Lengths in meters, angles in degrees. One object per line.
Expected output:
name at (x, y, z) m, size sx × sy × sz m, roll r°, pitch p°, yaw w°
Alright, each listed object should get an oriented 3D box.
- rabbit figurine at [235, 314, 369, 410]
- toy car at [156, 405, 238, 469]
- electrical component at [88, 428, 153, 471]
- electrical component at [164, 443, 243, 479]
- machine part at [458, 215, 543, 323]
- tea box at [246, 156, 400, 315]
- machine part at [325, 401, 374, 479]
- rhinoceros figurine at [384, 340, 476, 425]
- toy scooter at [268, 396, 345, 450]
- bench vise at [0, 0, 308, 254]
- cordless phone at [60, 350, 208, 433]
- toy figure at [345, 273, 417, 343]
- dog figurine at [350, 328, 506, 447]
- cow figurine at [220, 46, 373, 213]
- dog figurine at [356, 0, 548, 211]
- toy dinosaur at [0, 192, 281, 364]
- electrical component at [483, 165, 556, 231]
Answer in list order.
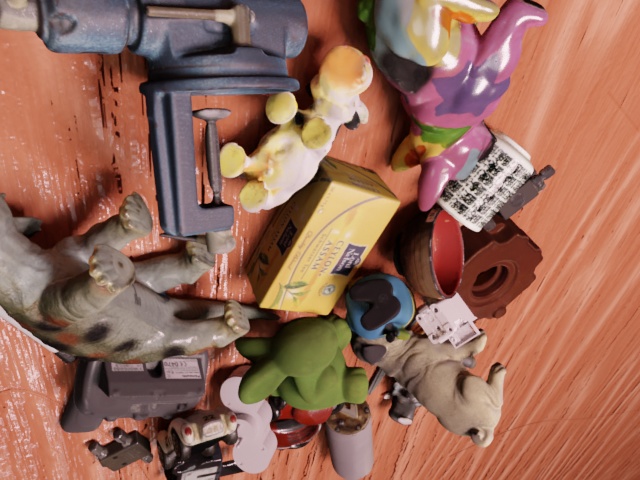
rabbit figurine at (-0.025, 0.138, 0.662) m, size 0.159 × 0.121 × 0.170 m, roll -8°, pitch 150°, yaw -1°
toy car at (-0.163, 0.252, 0.692) m, size 0.073 × 0.056 × 0.201 m, roll -7°, pitch 157°, yaw -29°
electrical component at (-0.271, 0.292, 0.739) m, size 0.063 × 0.021 × 0.093 m, roll -26°, pitch 136°, yaw -4°
electrical component at (-0.170, 0.331, 0.808) m, size 0.119 × 0.048 × 0.074 m, roll -5°, pitch 130°, yaw -25°
machine part at (0.233, 0.048, 0.769) m, size 0.179 × 0.056 × 0.179 m, roll -14°, pitch 132°, yaw -17°
tea box at (-0.001, -0.002, 0.594) m, size 0.098 × 0.068 × 0.169 m, roll 11°, pitch 121°, yaw -33°
machine part at (0.050, 0.332, 0.904) m, size 0.079 × 0.079 × 0.242 m, roll -19°, pitch 135°, yaw -12°
rhinoceros figurine at (0.174, 0.231, 0.884) m, size 0.112 × 0.073 × 0.190 m, roll 2°, pitch 126°, yaw -30°
toy scooter at (-0.050, 0.253, 0.787) m, size 0.135 × 0.075 × 0.183 m, roll 9°, pitch 127°, yaw -31°
bench vise at (-0.103, -0.102, 0.389) m, size 0.223 × 0.129 × 0.240 m, roll -17°, pitch 110°, yaw -46°
cordless phone at (-0.227, 0.189, 0.649) m, size 0.146 × 0.089 × 0.184 m, roll 10°, pitch 134°, yaw -35°
toy figure at (0.075, 0.081, 0.643) m, size 0.089 × 0.082 × 0.180 m, roll 4°, pitch 169°, yaw 5°
dog figurine at (0.135, 0.187, 0.728) m, size 0.190 × 0.172 × 0.121 m, roll 11°, pitch 118°, yaw -13°
cow figurine at (-0.010, -0.099, 0.500) m, size 0.167 × 0.068 × 0.098 m, roll -43°, pitch 169°, yaw 14°
dog figurine at (0.103, -0.135, 0.509) m, size 0.191 × 0.109 × 0.219 m, roll -3°, pitch 132°, yaw -26°
toy dinosaur at (-0.203, 0.062, 0.519) m, size 0.192 × 0.131 × 0.404 m, roll -22°, pitch 145°, yaw 15°
electrical component at (0.242, -0.056, 0.680) m, size 0.102 × 0.078 × 0.045 m, roll -41°, pitch 111°, yaw 3°
